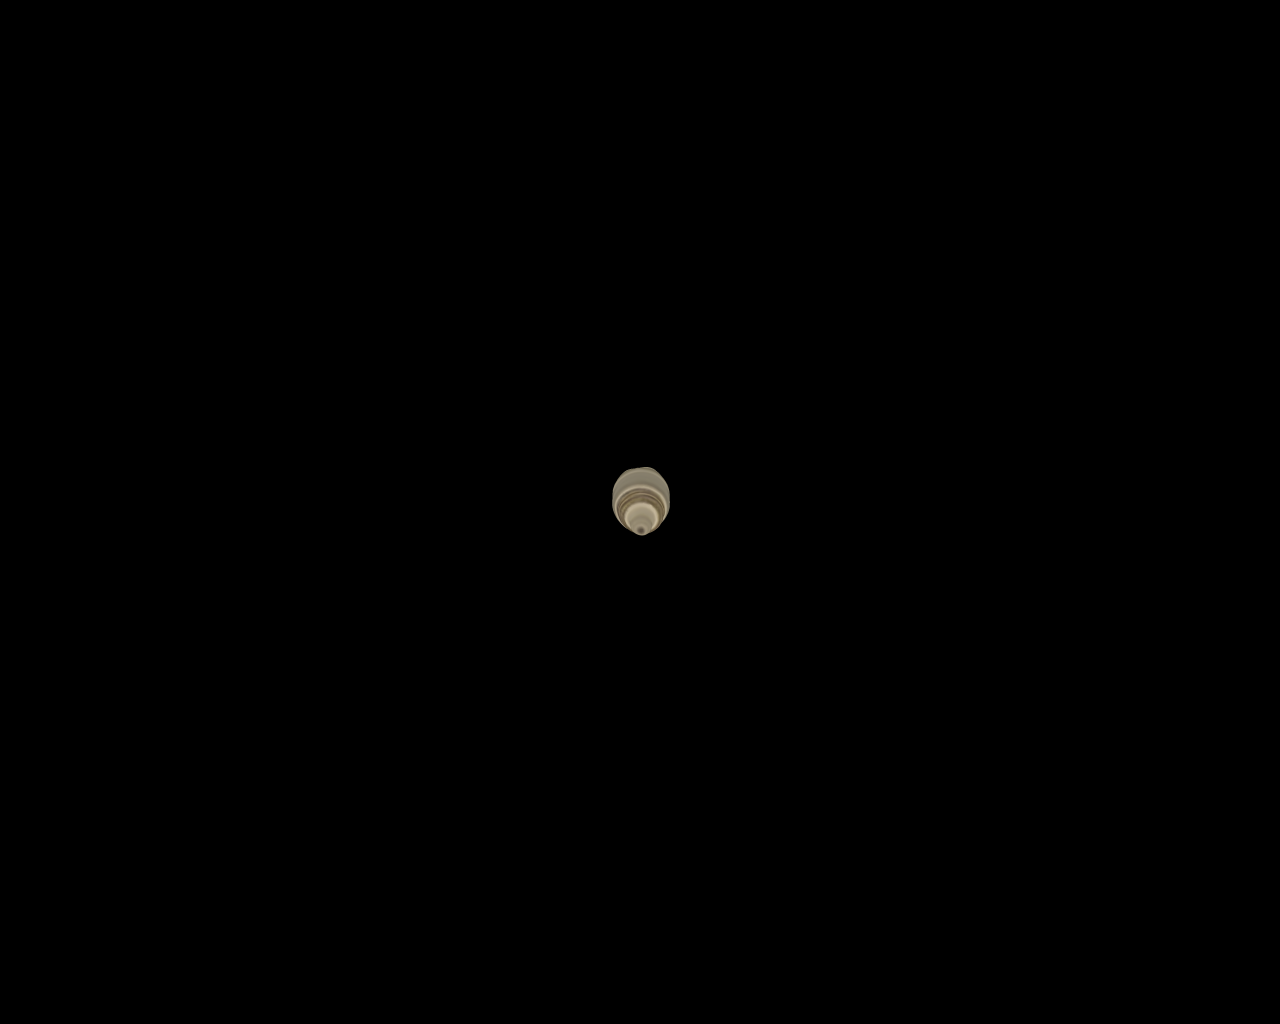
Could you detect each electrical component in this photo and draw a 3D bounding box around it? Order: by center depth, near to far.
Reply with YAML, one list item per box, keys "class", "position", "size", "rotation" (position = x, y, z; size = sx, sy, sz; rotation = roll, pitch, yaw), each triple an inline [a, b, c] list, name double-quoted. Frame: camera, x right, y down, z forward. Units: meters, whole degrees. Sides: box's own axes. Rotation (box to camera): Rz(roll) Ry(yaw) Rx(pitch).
- class: "electrical component"
  position: [0.001, -0.003, 0.650]
  size: [0.035, 0.035, 0.061]
  rotation: [0, 27, 0]
